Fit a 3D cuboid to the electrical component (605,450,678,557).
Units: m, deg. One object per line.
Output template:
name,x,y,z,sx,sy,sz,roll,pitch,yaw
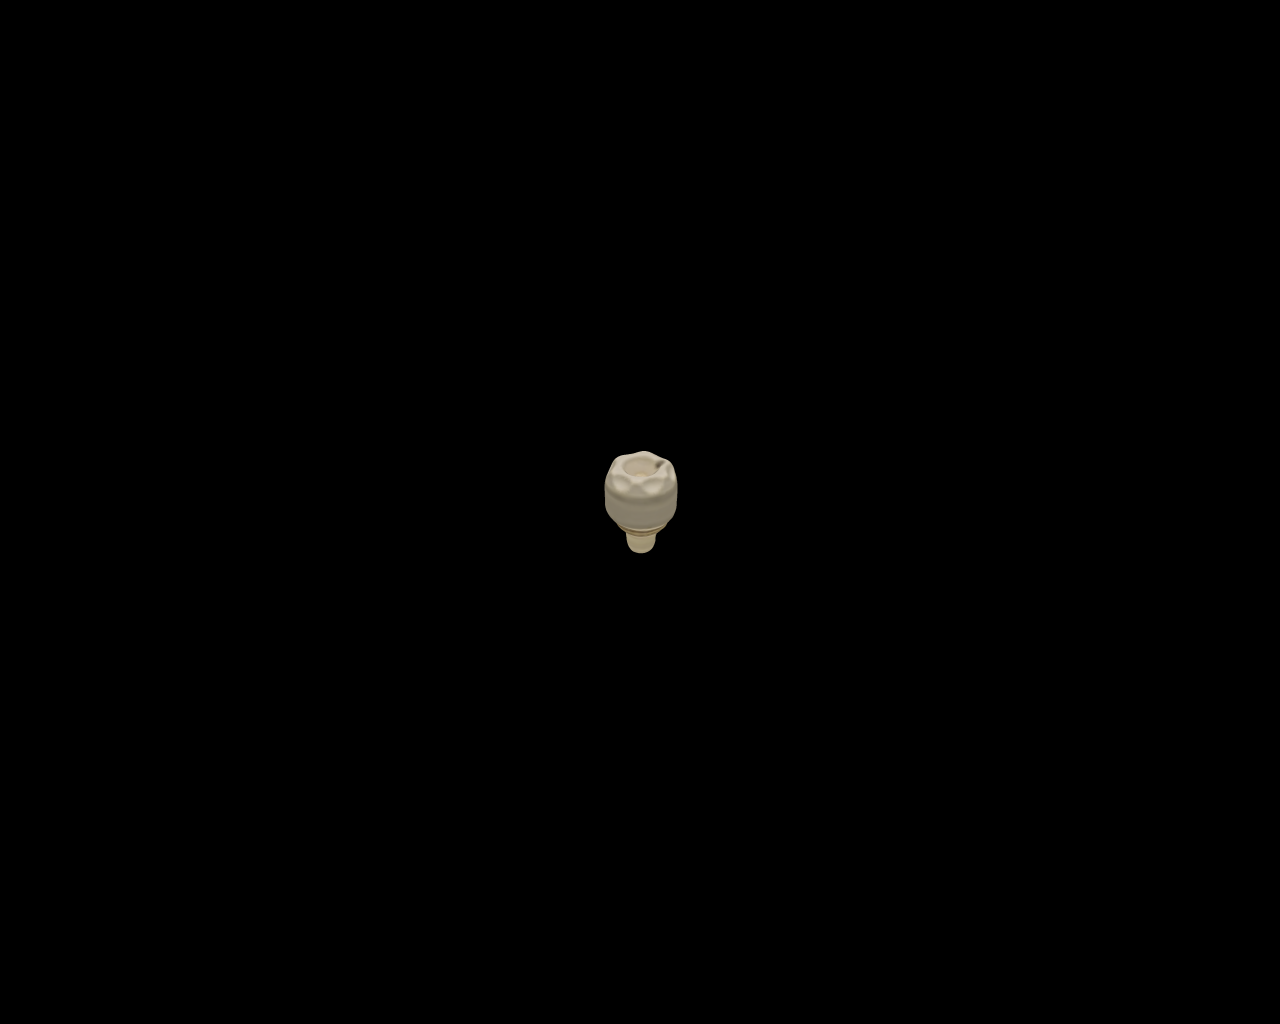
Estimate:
electrical component,0.001,-0.003,0.650,0.043,0.062,0.043,0,33,0
